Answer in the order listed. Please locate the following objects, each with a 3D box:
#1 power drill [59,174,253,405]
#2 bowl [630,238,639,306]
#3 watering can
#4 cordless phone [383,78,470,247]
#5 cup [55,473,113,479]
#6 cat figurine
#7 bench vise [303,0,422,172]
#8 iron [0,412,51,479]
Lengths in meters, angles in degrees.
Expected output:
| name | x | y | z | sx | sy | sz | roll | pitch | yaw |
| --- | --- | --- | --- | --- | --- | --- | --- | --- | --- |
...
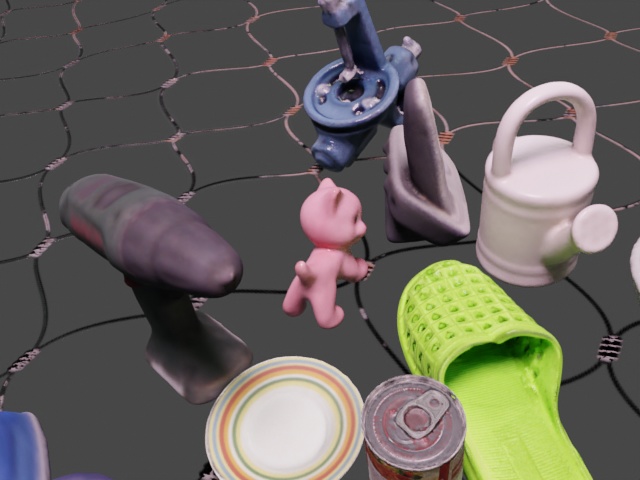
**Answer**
| name | x | y | z | sx | sy | sz | roll | pitch | yaw |
| --- | --- | --- | --- | --- | --- | --- | --- | --- | --- |
| power drill | -0.124 | 0.040 | 0.476 | 0.228 | 0.209 | 0.076 | 29 | 55 | 33 |
| bowl | 0.345 | 0.055 | 0.481 | 0.167 | 0.075 | 0.167 | -5 | 43 | 5 |
| watering can | 0.207 | -0.051 | 0.528 | 0.101 | 0.194 | 0.172 | -29 | 47 | -20 |
| cordless phone | 0.110 | -0.098 | 0.601 | 0.094 | 0.185 | 0.147 | -5 | 43 | 4 |
| cup | -0.145 | 0.223 | 0.370 | 0.092 | 0.095 | 0.117 | -32 | 48 | -23 |
| cat figurine | 0.005 | 0.002 | 0.561 | 0.067 | 0.118 | 0.128 | 11 | 47 | 21 |
| bench vise | 0.049 | -0.221 | 0.715 | 0.121 | 0.220 | 0.207 | 11 | 47 | 20 |
| iron | -0.268 | 0.200 | 0.379 | 0.118 | 0.142 | 0.258 | -6 | 43 | 3 |
